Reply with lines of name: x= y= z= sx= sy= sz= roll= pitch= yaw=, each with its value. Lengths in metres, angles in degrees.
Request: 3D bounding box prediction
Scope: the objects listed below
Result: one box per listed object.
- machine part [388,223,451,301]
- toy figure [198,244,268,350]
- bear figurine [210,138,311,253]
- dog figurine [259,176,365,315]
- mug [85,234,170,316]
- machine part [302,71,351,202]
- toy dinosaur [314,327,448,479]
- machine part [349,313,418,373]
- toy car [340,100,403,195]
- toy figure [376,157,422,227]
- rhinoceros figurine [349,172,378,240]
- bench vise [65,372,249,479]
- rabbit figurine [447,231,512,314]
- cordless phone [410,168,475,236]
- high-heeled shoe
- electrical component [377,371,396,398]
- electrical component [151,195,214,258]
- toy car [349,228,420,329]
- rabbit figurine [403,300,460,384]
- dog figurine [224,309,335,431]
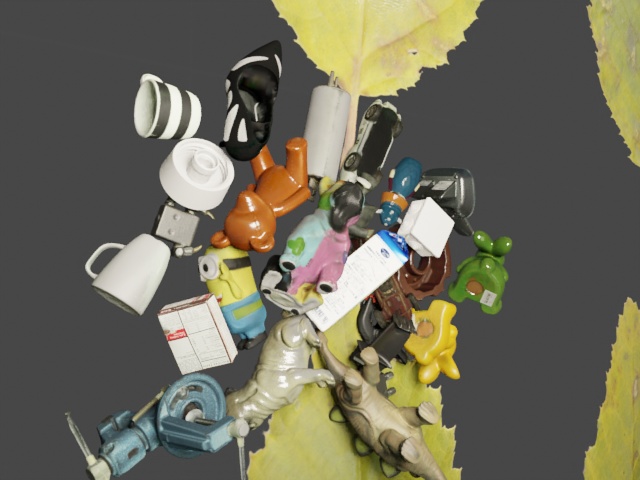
machine part: x=0.202 y=0.041 z=1.133 sx=0.179 sy=0.056 sz=0.179 roll=1 pitch=88 yaw=-35
toy figure: x=-0.139 y=0.087 z=0.883 sx=0.089 sy=0.082 sz=0.180 roll=-36 pitch=104 yaw=-58
bear figurine: x=-0.097 y=-0.072 z=0.863 sx=0.196 sy=0.120 sz=0.131 roll=-50 pitch=138 yaw=-49
dog figurine: x=-0.002 y=-0.003 z=0.900 sx=0.108 sy=0.191 sz=0.219 roll=32 pitch=53 yaw=-10
mug: x=-0.280 y=0.041 z=0.795 sx=0.110 sy=0.080 sz=0.107 roll=29 pitch=65 yaw=8
machine part: x=0.007 y=-0.188 z=0.983 sx=0.079 sy=0.079 sz=0.243 roll=14 pitch=83 yaw=-34
toy dinosaur: x=0.133 y=0.351 z=0.978 sx=0.105 sy=0.198 sz=0.471 roll=-33 pitch=76 yaw=-30
machine part: x=0.122 y=0.198 z=1.020 sx=0.084 sy=0.039 sz=0.139 roll=38 pitch=112 yaw=-7
toy car: x=0.102 y=-0.184 z=1.063 sx=0.073 sy=0.056 sz=0.201 roll=30 pitch=73 yaw=-24
toy figure: x=0.162 y=-0.094 z=1.102 sx=0.154 sy=0.064 sz=0.057 roll=-63 pitch=159 yaw=-11
rhinoceros figurine: x=0.040 y=-0.039 z=0.992 sx=0.112 sy=0.073 sz=0.190 roll=43 pitch=88 yaw=-10
bench vise: x=-0.203 y=0.265 z=0.757 sx=0.223 sy=0.241 sz=0.128 roll=-16 pitch=96 yaw=-50
rabbit figurine: x=0.369 y=0.055 z=1.216 sx=0.170 sy=0.121 sz=0.158 roll=-47 pitch=145 yaw=-52
cordless phone: x=0.290 y=-0.064 z=1.137 sx=0.089 sy=0.147 sz=0.184 roll=-50 pitch=116 yaw=-14
high-heeled shoe: x=-0.095 y=-0.237 z=0.870 sx=0.086 sy=0.145 sz=0.248 roll=29 pitch=76 yaw=-32
electrical component: x=0.116 y=0.305 z=1.096 sx=0.094 sy=0.021 sz=0.063 roll=-14 pitch=99 yaw=-34
electrical component: x=-0.218 y=-0.023 z=0.848 sx=0.078 sy=0.045 sz=0.102 roll=30 pitch=74 yaw=-32
toy car: x=0.119 y=0.074 z=1.039 sx=0.089 sy=0.053 sz=0.202 roll=-24 pitch=90 yaw=1
rabbit figurine: x=0.245 y=0.212 z=1.120 sx=0.173 sy=0.122 sz=0.162 roll=36 pitch=41 yaw=-58
dog figurine: x=-0.093 y=0.219 z=0.916 sx=0.191 sy=0.121 sz=0.172 roll=-18 pitch=67 yaw=-16
